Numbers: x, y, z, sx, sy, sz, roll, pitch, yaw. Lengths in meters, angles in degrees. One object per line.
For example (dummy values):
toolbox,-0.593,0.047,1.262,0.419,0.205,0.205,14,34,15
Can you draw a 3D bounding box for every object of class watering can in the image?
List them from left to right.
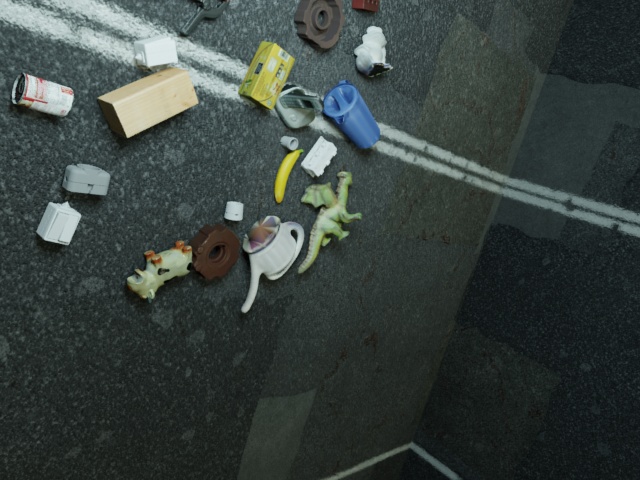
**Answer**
watering can,-0.182,0.064,1.710,0.352,0.105,0.220,-51,137,-18

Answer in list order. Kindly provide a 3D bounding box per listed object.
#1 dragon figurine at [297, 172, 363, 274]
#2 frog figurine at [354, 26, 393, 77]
dragon figurine,0.006,-0.094,1.872,0.416,0.122,0.239,-48,119,-23
frog figurine,0.175,-0.653,1.779,0.138,0.121,0.160,-13,82,-34
